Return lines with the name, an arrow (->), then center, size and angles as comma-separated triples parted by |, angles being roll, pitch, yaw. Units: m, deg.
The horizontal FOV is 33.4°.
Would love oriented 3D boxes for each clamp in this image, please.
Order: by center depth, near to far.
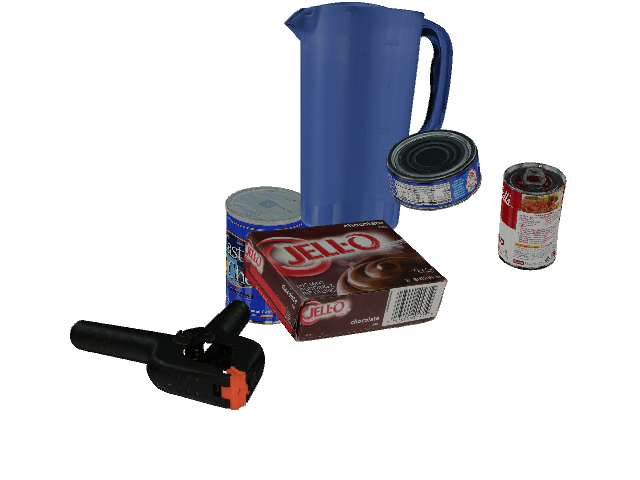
clamp -> -0.097, 0.090, 0.886 | 0.164, 0.036, 0.210 | -10, 16, -31

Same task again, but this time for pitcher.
pitcher -> 0.048, -0.132, 1.153 | 0.149, 0.243, 0.144 | 7, 11, 25

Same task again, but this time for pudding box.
pudding box -> 0.015, 0.025, 0.730 | 0.113, 0.039, 0.090 | -4, 32, -29

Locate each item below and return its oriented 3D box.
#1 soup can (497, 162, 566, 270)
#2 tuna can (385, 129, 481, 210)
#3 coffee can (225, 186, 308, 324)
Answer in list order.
soup can -> 0.234, -0.027, 1.189 | 0.068, 0.102, 0.068 | -1, 33, 1
tuna can -> 0.103, -0.066, 0.979 | 0.086, 0.034, 0.086 | -9, 37, 6
coffee can -> -0.066, 0.017, 1.312 | 0.103, 0.140, 0.103 | 2, 26, -1
